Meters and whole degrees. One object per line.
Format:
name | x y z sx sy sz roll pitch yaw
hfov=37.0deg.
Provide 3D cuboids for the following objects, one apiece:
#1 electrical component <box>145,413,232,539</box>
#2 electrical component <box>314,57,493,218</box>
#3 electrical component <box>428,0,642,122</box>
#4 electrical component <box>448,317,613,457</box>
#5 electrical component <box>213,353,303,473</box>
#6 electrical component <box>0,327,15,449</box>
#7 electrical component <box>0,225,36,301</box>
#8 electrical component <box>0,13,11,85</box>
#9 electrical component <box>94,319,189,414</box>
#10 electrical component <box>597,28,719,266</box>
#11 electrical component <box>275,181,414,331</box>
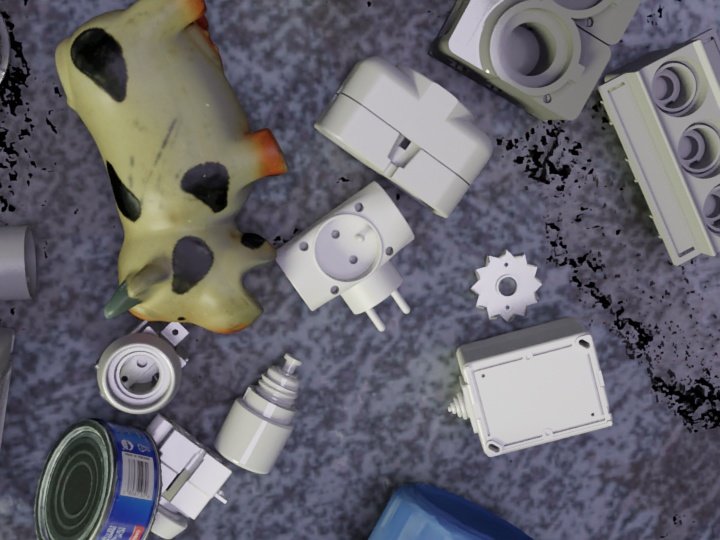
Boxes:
electrical component | -0.115 0.129 0.658 0.066 0.048 0.055 39 83 -12
electrical component | 0.029 -0.083 0.645 0.095 0.054 0.059 35 92 -12
electrical component | 0.120 -0.175 0.642 0.089 0.062 0.150 28 93 -12
electrical component | 0.102 0.073 0.679 0.096 0.061 0.061 -15 99 3
electrical component | -0.059 0.088 0.663 0.040 0.040 0.078 27 93 -12
electrical component | -0.232 0.090 0.601 0.056 0.109 0.108 8 97 -13
electrical component | -0.232 -0.003 0.621 0.081 0.043 0.043 -3 99 -8
electrical component | -0.238 -0.124 0.595 0.080 0.051 0.080 -2 104 -10
electrical component | -0.130 0.058 0.639 0.066 0.055 0.048 -44 102 -1
electrical component | 0.202 -0.076 0.668 0.079 0.063 0.121 -27 101 -4
electrical component | 0.000 0.000 0.656 0.077 0.044 0.079 -35 99 -3
